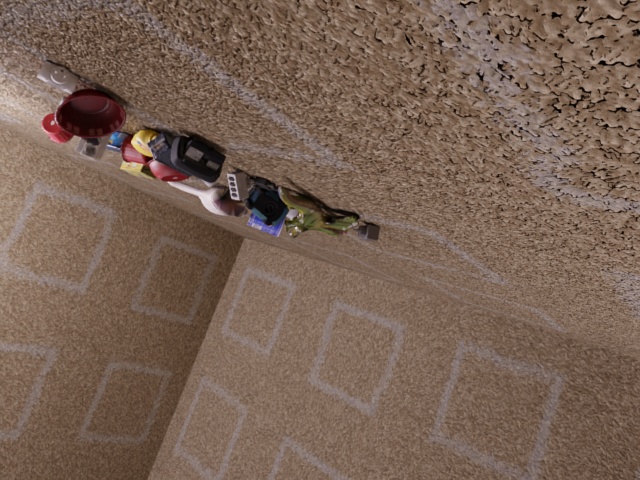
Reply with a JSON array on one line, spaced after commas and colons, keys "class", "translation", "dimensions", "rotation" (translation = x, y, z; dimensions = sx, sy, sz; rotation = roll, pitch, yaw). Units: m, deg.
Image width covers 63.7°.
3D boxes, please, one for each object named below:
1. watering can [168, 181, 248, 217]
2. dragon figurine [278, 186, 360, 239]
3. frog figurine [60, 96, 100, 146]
[{"class": "watering can", "translation": [-0.439, -0.171, 2.101], "dimensions": [0.345, 0.105, 0.224], "rotation": [24, 172, -29]}, {"class": "dragon figurine", "translation": [0.005, -0.082, 1.623], "dimensions": [0.243, 0.124, 0.405], "rotation": [2, 167, 3]}, {"class": "frog figurine", "translation": [-0.630, -0.347, 1.398], "dimensions": [0.137, 0.120, 0.163], "rotation": [15, -149, -24]}]
